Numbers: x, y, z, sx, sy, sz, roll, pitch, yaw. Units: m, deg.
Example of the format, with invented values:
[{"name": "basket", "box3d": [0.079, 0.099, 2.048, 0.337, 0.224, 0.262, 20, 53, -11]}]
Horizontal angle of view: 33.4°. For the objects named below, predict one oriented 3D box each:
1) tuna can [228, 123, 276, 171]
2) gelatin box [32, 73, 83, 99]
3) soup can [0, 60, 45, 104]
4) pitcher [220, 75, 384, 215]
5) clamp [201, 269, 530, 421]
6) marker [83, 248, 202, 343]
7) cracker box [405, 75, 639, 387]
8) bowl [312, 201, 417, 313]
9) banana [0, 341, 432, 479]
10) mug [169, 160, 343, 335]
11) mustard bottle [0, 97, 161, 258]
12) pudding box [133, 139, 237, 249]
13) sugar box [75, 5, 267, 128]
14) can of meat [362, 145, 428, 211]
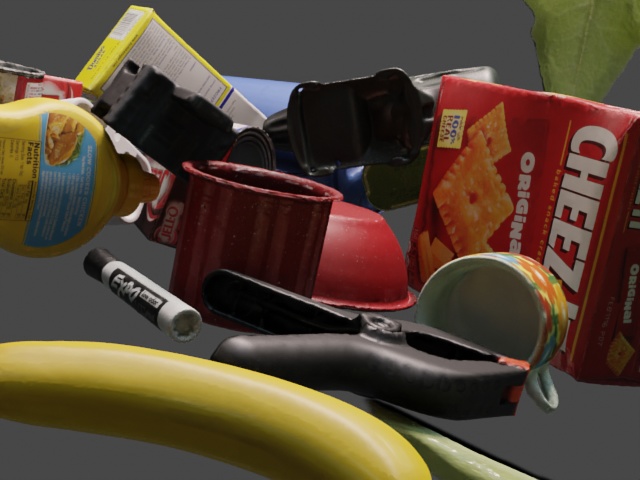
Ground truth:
[{"name": "tuna can", "box3d": [-0.074, -0.055, 0.894, 0.034, 0.086, 0.086, 15, 10, 30]}, {"name": "gelatin box", "box3d": [-0.243, -0.096, 0.900, 0.073, 0.089, 0.030, 6, 4, -32]}, {"name": "soup can", "box3d": [-0.236, -0.075, 0.752, 0.068, 0.102, 0.068, 12, 10, -2]}, {"name": "pitcher", "box3d": [-0.044, -0.104, 1.121, 0.243, 0.145, 0.149, 14, -13, 33]}, {"name": "clamp", "box3d": [0.020, 0.058, 0.512, 0.171, 0.039, 0.120, 13, 19, -2]}, {"name": "marker", "box3d": [-0.100, 0.028, 0.585, 0.020, 0.020, 0.121, 5, 12, -36]}, {"name": "cracker box", "box3d": [0.146, -0.016, 0.714, 0.072, 0.164, 0.214, 5, 12, -27]}, {"name": "bowl", "box3d": [-0.005, 0.001, 0.754, 0.162, 0.055, 0.162, 12, 9, -2]}, {"name": "banana", "box3d": [-0.040, 0.067, 0.386, 0.198, 0.037, 0.069, 15, 9, 16]}, {"name": "mug", "box3d": [-0.038, 0.002, 0.620, 0.093, 0.081, 0.117, 13, 10, 7]}, {"name": "mustard bottle", "box3d": [-0.177, -0.038, 0.632, 0.191, 0.096, 0.058, 3, 8, -43]}, {"name": "pudding box", "box3d": [-0.106, -0.047, 0.787, 0.039, 0.090, 0.114, 21, 5, -22]}, {"name": "sugar box", "box3d": [-0.130, -0.123, 0.981, 0.048, 0.093, 0.176, 25, -13, 49]}, {"name": "can of meat", "box3d": [0.096, -0.064, 1.007, 0.102, 0.057, 0.083, -14, 5, 20]}]
